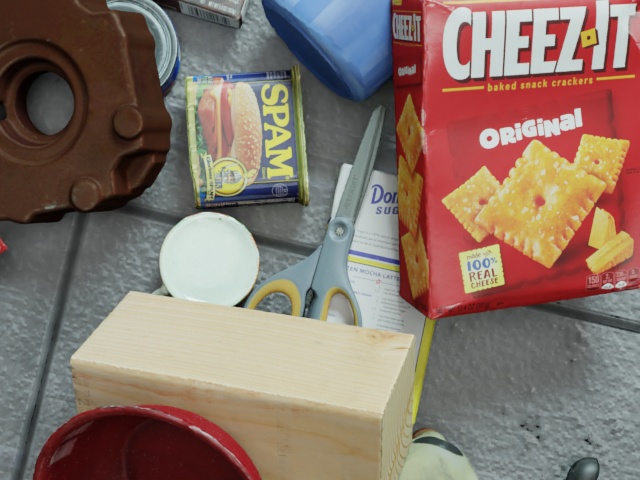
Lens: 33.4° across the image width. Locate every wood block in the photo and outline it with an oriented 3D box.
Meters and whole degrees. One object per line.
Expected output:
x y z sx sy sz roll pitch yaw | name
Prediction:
-0.048 0.106 0.706 0.206 0.090 0.090 8 119 16 | wood block

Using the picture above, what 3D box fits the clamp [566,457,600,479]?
0.174 0.245 0.788 0.171 0.039 0.120 -32 89 -6 | clamp

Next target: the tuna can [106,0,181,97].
-0.146 -0.139 0.788 0.086 0.034 0.086 0 86 -5 | tuna can

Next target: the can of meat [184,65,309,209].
-0.053 -0.073 0.781 0.084 0.057 0.102 -4 86 -3 | can of meat

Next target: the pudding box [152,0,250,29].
-0.099 -0.217 0.795 0.113 0.039 0.090 18 85 -3 | pudding box

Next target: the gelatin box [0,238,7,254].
-0.273 0.003 0.739 0.089 0.030 0.073 30 62 30 | gelatin box

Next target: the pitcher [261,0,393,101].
0.083 -0.210 0.775 0.243 0.145 0.149 -44 79 -3 | pitcher

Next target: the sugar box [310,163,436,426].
0.041 0.040 0.788 0.093 0.048 0.176 13 82 -3 | sugar box

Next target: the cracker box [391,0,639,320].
0.137 -0.063 0.725 0.164 0.072 0.214 -6 105 -14 | cracker box

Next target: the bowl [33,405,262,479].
-0.093 0.160 0.659 0.162 0.055 0.162 7 114 16 | bowl

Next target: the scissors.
-0.005 0.001 0.761 0.096 0.016 0.202 2 83 9 | scissors
